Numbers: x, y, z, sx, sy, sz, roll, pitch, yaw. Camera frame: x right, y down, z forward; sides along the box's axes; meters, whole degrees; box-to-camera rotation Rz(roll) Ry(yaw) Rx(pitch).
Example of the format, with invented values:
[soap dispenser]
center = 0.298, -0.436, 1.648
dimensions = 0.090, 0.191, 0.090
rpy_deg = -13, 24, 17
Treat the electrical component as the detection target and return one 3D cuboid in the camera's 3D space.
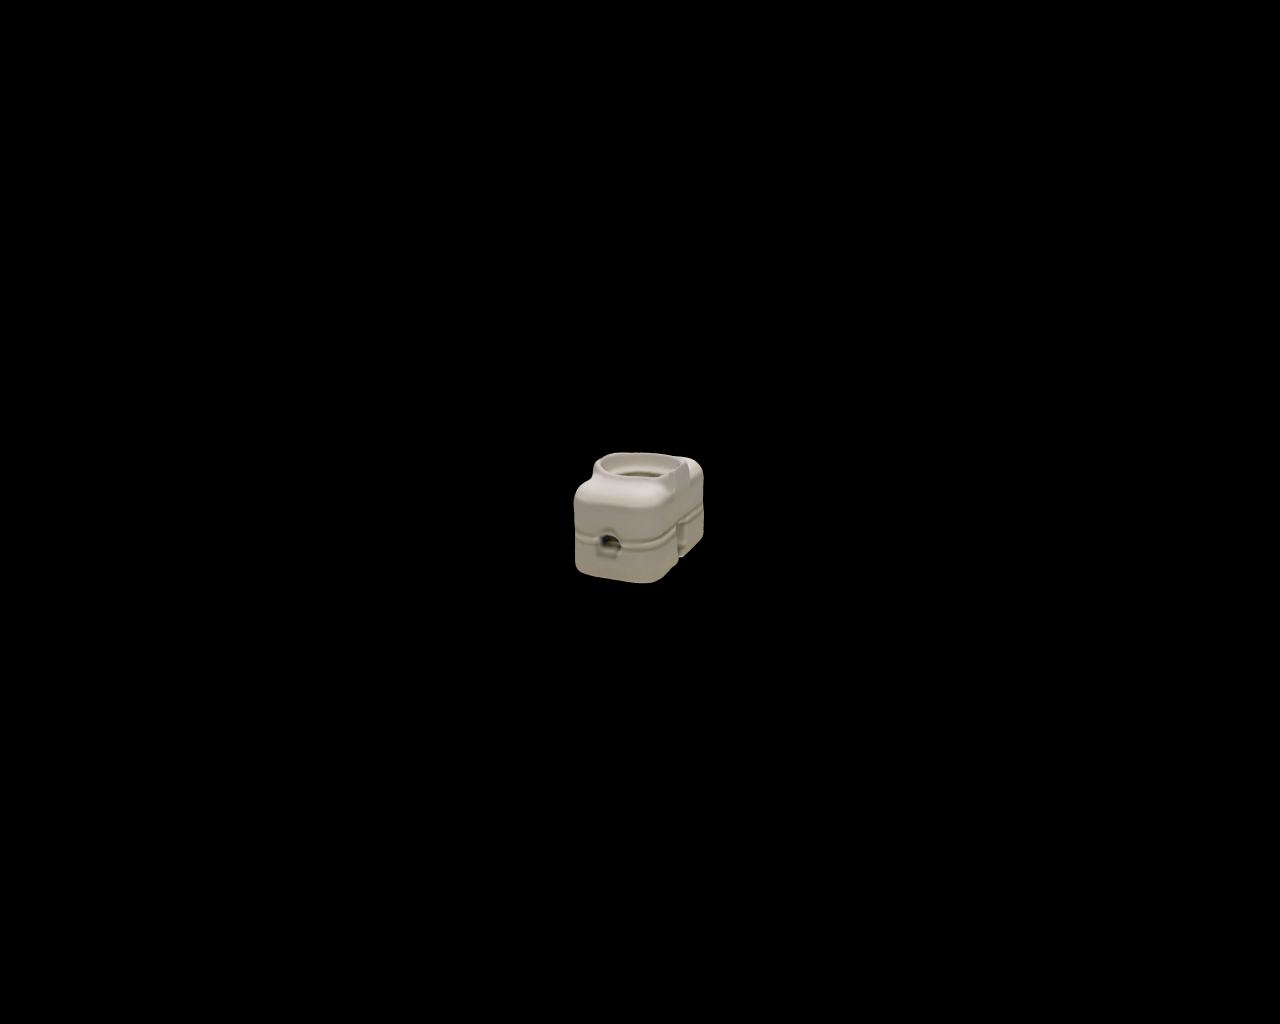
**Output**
[electrical component]
center = 0.001, -0.003, 0.650
dimensions = 0.054, 0.059, 0.095
rpy_deg = 8, 20, 22
